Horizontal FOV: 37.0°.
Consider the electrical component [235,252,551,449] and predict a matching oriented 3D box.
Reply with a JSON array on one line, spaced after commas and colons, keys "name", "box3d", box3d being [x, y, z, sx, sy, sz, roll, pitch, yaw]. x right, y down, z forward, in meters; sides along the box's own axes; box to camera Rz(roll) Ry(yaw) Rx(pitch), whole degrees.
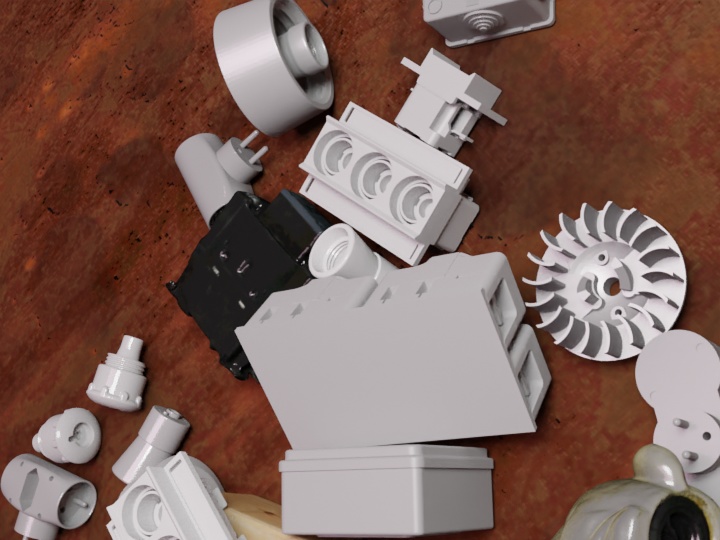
[{"name": "electrical component", "box3d": [0.024, 0.057, 0.732, 0.186, 0.060, 0.105, -10, 115, 30]}]

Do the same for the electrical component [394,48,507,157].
[{"name": "electrical component", "box3d": [0.063, -0.121, 0.797, 0.081, 0.042, 0.063, 39, 102, 34]}]

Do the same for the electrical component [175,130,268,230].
[{"name": "electrical component", "box3d": [-0.109, -0.084, 0.898, 0.079, 0.043, 0.077, -40, 60, 18]}]

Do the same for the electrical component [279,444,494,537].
[{"name": "electrical component", "box3d": [0.019, 0.148, 0.718, 0.109, 0.109, 0.056, -8, 76, 31]}]

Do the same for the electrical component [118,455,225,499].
[{"name": "electrical component", "box3d": [-0.144, 0.188, 0.832, 0.051, 0.080, 0.080, -30, 64, 30]}]

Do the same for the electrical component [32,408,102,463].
[{"name": "electrical component", "box3d": [-0.261, 0.147, 0.940, 0.062, 0.048, 0.048, -15, 70, 36]}]

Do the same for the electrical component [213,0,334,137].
[{"name": "electrical component", "box3d": [-0.060, -0.166, 0.851, 0.060, 0.108, 0.108, -20, 68, 22]}]

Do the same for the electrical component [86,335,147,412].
[{"name": "electrical component", "box3d": [-0.202, 0.087, 0.917, 0.048, 0.048, 0.062, 8, 76, 34]}]

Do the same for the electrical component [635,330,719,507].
[{"name": "electrical component", "box3d": [0.199, 0.102, 0.633, 0.052, 0.074, 0.138, -22, 67, 27]}]

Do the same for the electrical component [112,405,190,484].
[{"name": "electrical component", "box3d": [-0.168, 0.145, 0.882, 0.044, 0.044, 0.065, 29, 90, 34]}]

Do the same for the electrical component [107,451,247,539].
[{"name": "electrical component", "box3d": [-0.107, 0.192, 0.705, 0.078, 0.063, 0.121, -45, 58, 15]}]

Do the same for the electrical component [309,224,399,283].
[{"name": "electrical component", "box3d": [0.000, 0.000, 0.792, 0.044, 0.065, 0.044, -28, 45, 32]}]

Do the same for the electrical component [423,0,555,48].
[{"name": "electrical component", "box3d": [0.094, -0.221, 0.796, 0.100, 0.048, 0.099, -6, 75, 32]}]

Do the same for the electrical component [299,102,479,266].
[{"name": "electrical component", "box3d": [0.023, -0.062, 0.794, 0.121, 0.063, 0.078, 34, 98, 34]}]

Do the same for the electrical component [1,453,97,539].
[{"name": "electrical component", "box3d": [-0.276, 0.209, 0.934, 0.077, 0.043, 0.079, 14, 86, 35]}]
